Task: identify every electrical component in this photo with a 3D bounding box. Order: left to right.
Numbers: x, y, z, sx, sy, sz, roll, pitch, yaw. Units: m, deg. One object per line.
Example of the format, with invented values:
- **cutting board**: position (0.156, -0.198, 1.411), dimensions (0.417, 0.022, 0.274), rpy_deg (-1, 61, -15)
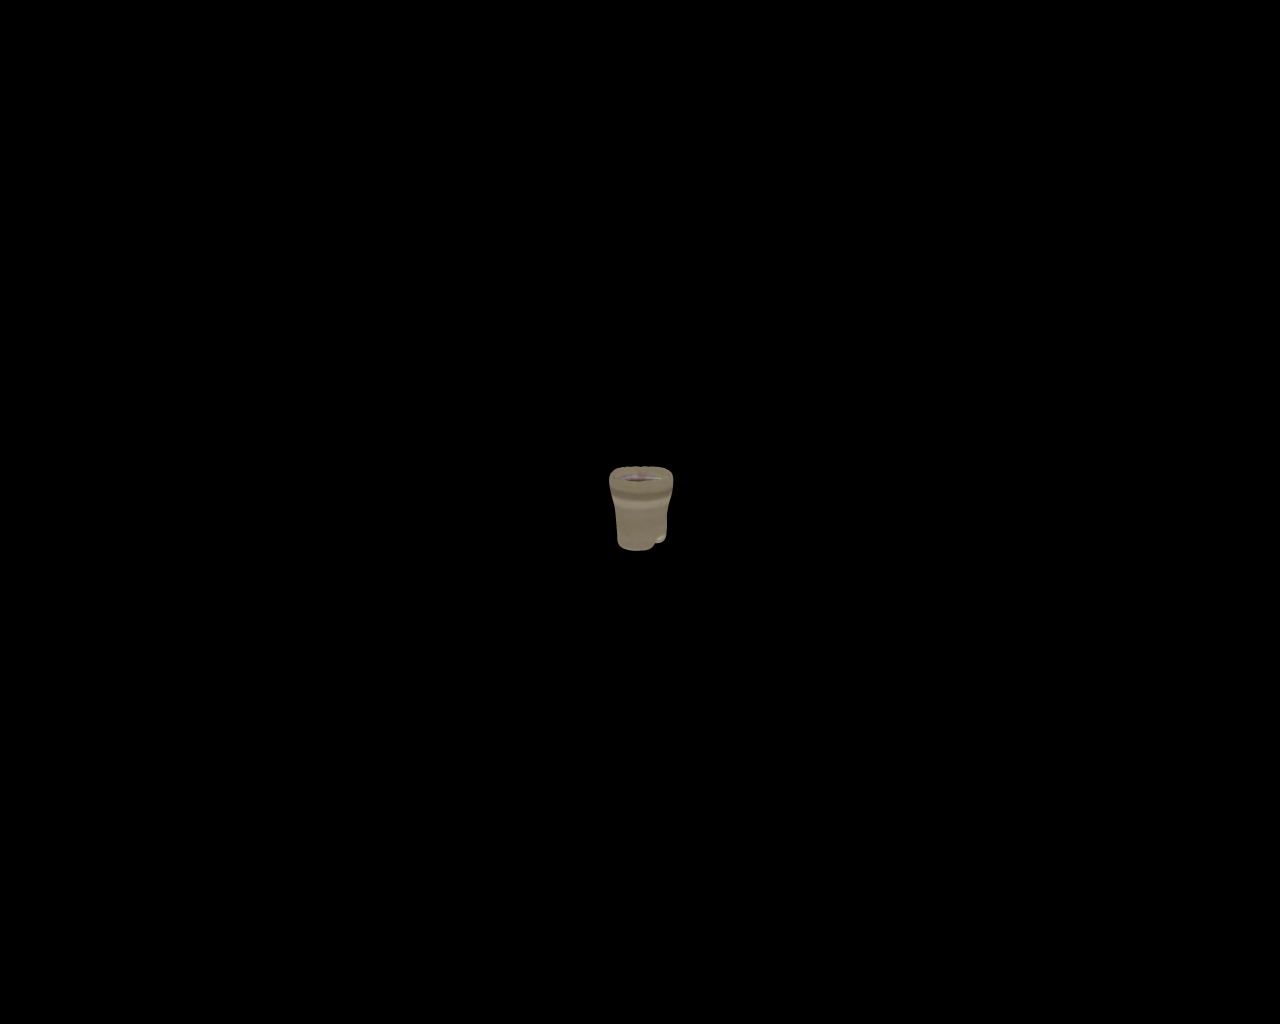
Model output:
- **electrical component**: position (0.001, -0.003, 0.650), dimensions (0.040, 0.046, 0.040), rpy_deg (0, 17, 0)
